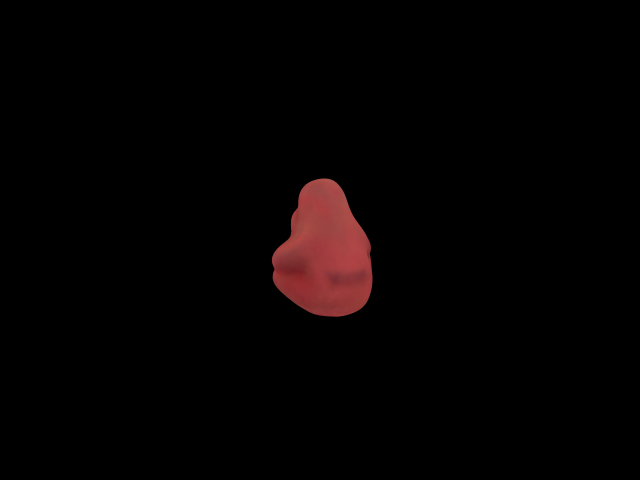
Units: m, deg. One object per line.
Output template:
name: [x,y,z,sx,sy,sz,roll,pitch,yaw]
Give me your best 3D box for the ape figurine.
ape figurine: [0.004,0.001,0.400,0.078,0.092,0.076,-7,21,-18]
